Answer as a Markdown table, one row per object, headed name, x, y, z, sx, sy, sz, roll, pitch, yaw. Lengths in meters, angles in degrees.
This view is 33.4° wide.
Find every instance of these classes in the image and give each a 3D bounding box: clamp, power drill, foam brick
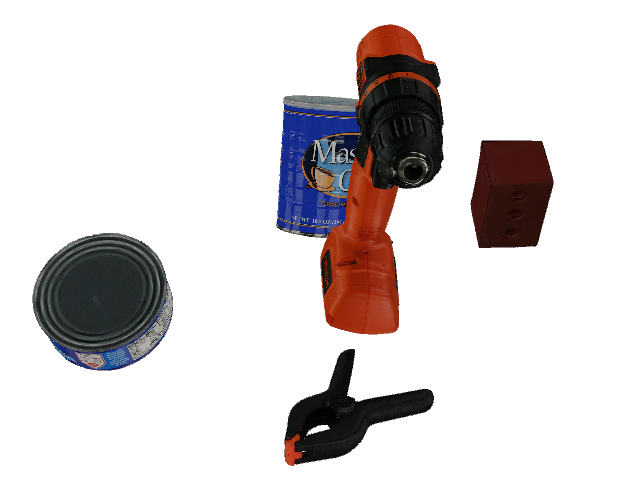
| name | x | y | z | sx | sy | sz | roll | pitch | yaw |
| --- | --- | --- | --- | --- | --- | --- | --- | --- | --- |
| clamp | 0.019 | 0.170 | 1.097 | 0.171 | 0.039 | 0.120 | -21 | 32 | -34 |
| power drill | 0.042 | -0.031 | 0.718 | 0.057 | 0.188 | 0.184 | 8 | 32 | -5 |
| foam brick | 0.158 | -0.039 | 0.889 | 0.053 | 0.051 | 0.078 | -1 | -42 | -2 |

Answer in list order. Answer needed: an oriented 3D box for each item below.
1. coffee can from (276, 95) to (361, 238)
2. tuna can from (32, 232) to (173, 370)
| name | x | y | z | sx | sy | sz | roll | pitch | yaw |
| --- | --- | --- | --- | --- | --- | --- | --- | --- | --- |
| coffee can | 0.007 | -0.081 | 1.148 | 0.103 | 0.140 | 0.103 | 4 | 12 | -1 |
| tuna can | -0.139 | 0.040 | 0.690 | 0.086 | 0.086 | 0.034 | 0 | -31 | 4 |
